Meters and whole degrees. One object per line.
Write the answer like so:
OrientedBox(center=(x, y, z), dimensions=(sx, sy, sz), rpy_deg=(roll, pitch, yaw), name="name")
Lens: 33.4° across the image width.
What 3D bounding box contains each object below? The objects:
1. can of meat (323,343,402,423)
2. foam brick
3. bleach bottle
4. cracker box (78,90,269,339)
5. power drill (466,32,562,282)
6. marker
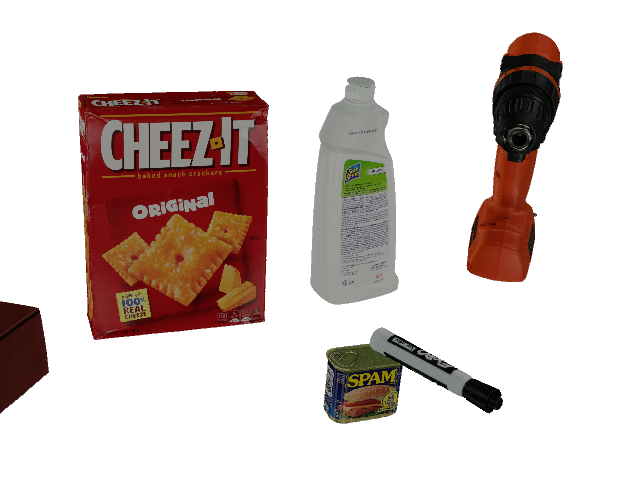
OrientedBox(center=(0.056, 0.186, 1.393), dimensions=(0.102, 0.084, 0.057), rpy_deg=(-5, 25, -22), name="can of meat")
OrientedBox(center=(-0.229, 0.081, 0.718), dimensions=(0.053, 0.051, 0.078), rpy_deg=(8, 28, 24), name="foam brick")
OrientedBox(center=(0.043, -0.056, 1.169), dimensions=(0.102, 0.251, 0.068), rpy_deg=(-13, 31, -28), name="bleach bottle")
OrientedBox(center=(-0.132, -0.024, 0.973), dimensions=(0.164, 0.214, 0.072), rpy_deg=(-4, 20, -17), name="cracker box")
OrientedBox(center=(0.163, -0.062, 0.891), dimensions=(0.057, 0.188, 0.184), rpy_deg=(12, 33, 10), name="power drill")
OrientedBox(center=(0.086, 0.096, 0.795), dimensions=(0.020, 0.020, 0.121), rpy_deg=(0, 19, -46), name="marker")
